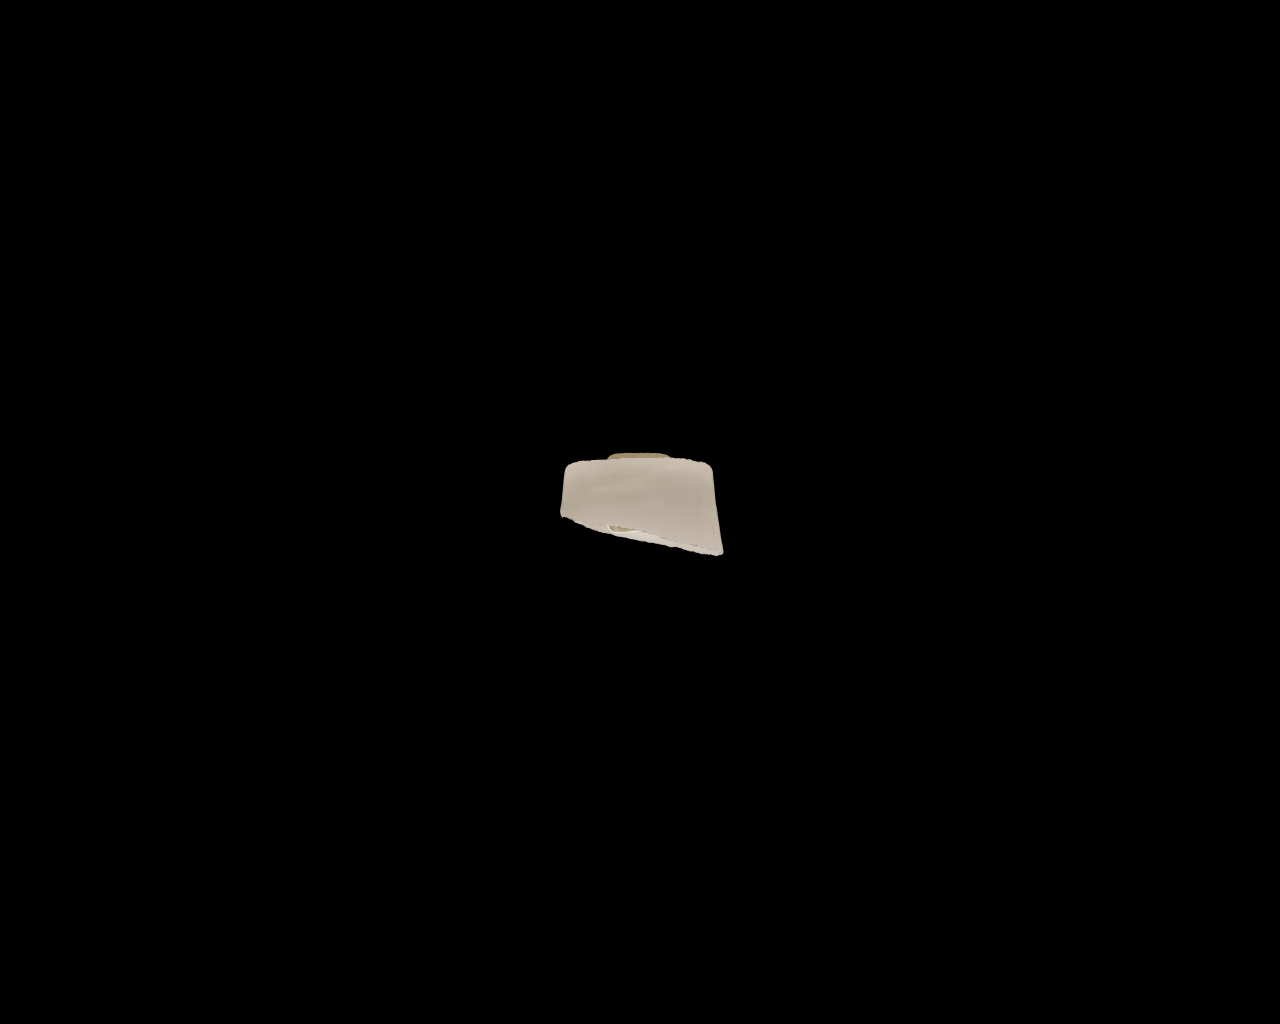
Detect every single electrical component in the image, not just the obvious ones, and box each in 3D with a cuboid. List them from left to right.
[{"bbox_3d":[0.001,-0.003,0.650,0.099,0.064,0.099,0,-7,0],"label":"electrical component"}]
